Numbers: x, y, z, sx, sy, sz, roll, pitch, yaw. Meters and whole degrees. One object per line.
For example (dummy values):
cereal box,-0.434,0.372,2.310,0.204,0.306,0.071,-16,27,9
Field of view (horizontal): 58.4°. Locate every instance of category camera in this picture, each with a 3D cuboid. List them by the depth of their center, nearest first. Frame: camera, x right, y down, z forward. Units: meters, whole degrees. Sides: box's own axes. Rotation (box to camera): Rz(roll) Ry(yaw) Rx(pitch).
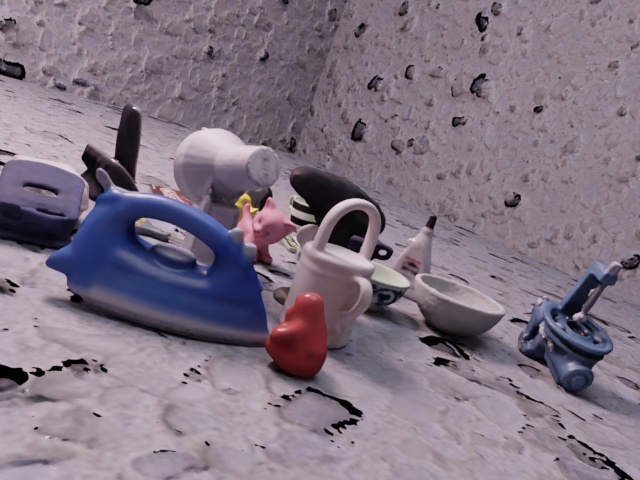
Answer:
camera,-0.169,-0.117,1.398,0.142,0.101,0.137,29,15,39

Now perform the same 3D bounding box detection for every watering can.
watering can,0.016,0.033,0.766,0.172,0.194,0.101,27,13,32

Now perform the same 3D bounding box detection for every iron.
iron,-0.161,0.021,0.659,0.258,0.141,0.118,18,11,-7

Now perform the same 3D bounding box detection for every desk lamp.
desk lamp,-0.139,-0.048,0.838,0.118,0.213,0.202,10,15,-40

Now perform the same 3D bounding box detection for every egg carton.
egg carton,-0.416,-0.077,0.871,0.108,0.069,0.149,10,15,-42

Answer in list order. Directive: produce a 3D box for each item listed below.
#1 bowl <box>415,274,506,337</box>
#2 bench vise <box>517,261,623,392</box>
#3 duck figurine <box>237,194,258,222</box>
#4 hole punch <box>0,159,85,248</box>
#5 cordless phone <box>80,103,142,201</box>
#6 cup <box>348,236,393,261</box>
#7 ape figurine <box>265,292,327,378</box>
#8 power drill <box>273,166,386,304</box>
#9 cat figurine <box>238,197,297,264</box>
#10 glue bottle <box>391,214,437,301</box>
bowl,0.235,0.125,1.013,0.167,0.075,0.167,19,11,-4
bench vise,0.421,0.120,0.981,0.122,0.220,0.207,15,12,-24
duck figurine,-0.172,-0.056,1.142,0.104,0.086,0.077,21,11,5
hole punch,-0.371,-0.049,0.759,0.109,0.091,0.100,14,13,-26
cordless phone,-0.379,-0.169,1.071,0.147,0.185,0.094,29,15,39
cup,0.074,0.036,1.108,0.118,0.095,0.091,19,11,-3
ape figurine,-0.020,0.101,0.646,0.078,0.092,0.076,11,14,-37
power drill,0.008,0.003,0.859,0.075,0.208,0.230,27,14,34
cat figurine,-0.104,-0.023,1.021,0.067,0.118,0.127,8,16,-45
glue bottle,0.193,0.030,1.135,0.078,0.173,0.037,23,12,17
